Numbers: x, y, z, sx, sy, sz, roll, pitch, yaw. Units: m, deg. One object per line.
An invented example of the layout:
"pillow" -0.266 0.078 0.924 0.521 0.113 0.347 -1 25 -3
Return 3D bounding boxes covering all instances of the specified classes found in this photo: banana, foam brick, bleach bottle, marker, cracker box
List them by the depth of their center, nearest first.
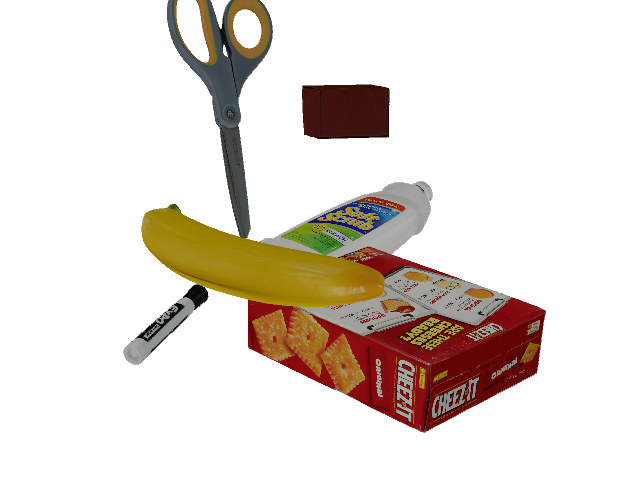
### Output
"banana" -0.054 0.008 0.693 0.198 0.037 0.069 20 38 35
"cracker box" 0.064 0.081 0.953 0.163 0.072 0.214 -18 28 -42
"marker" -0.136 0.073 0.959 0.020 0.020 0.121 0 25 27
"foam brick" 0.026 -0.131 1.087 0.078 0.051 0.053 -3 13 -19
"bleach bottle" 0.042 -0.011 1.250 0.103 0.068 0.250 24 40 32

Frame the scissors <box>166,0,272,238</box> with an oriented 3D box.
"scissors" -0.059 -0.110 0.837 0.096 0.202 0.016 -23 2 -31
